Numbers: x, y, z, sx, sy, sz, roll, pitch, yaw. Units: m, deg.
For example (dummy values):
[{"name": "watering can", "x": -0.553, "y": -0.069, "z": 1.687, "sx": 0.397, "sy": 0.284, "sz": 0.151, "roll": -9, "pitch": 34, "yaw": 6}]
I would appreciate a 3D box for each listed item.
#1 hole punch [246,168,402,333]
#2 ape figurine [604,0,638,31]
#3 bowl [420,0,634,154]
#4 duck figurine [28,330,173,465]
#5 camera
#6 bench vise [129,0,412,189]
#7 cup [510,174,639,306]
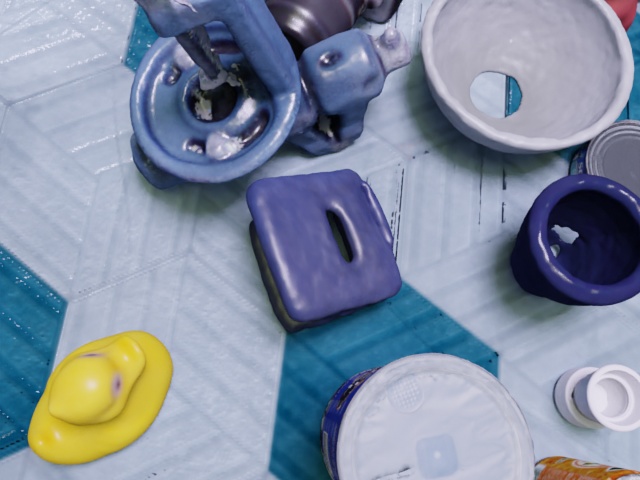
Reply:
[{"name": "hole punch", "x": 0.004, "y": 0.001, "z": 0.412, "sx": 0.101, "sy": 0.091, "sz": 0.108, "roll": -19, "pitch": 77, "yaw": -9}, {"name": "ape figurine", "x": 0.241, "y": -0.211, "z": 0.487, "sx": 0.076, "sy": 0.092, "sz": 0.078, "roll": 34, "pitch": 75, "yaw": 5}, {"name": "bowl", "x": 0.158, "y": -0.137, "z": 0.470, "sx": 0.167, "sy": 0.074, "sz": 0.167, "roll": 1, "pitch": 75, "yaw": -4}, {"name": "duck figurine", "x": -0.150, "y": 0.102, "z": 0.376, "sx": 0.105, "sy": 0.086, "sz": 0.077, "roll": -43, "pitch": 82, "yaw": -13}, {"name": "camera", "x": -0.009, "y": -0.218, "z": 0.466, "sx": 0.143, "sy": 0.101, "sz": 0.137, "roll": 29, "pitch": 75, "yaw": 4}, {"name": "bench vise", "x": -0.042, "y": -0.123, "z": 0.376, "sx": 0.207, "sy": 0.219, "sz": 0.121, "roll": -37, "pitch": 80, "yaw": -12}, {"name": "cup", "x": 0.193, "y": 0.005, "z": 0.424, "sx": 0.118, "sy": 0.095, "sz": 0.091, "roll": -16, "pitch": 77, "yaw": -8}]
